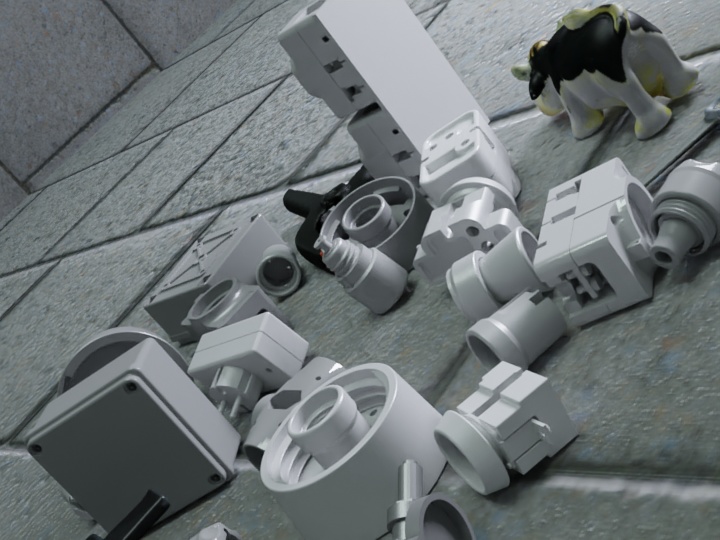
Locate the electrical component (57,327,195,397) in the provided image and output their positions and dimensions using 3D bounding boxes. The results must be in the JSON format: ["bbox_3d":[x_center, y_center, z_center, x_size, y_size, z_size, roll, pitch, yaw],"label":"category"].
[{"bbox_3d":[-0.191,0.098,0.881,0.108,0.108,0.060,-41,15,-6],"label":"electrical component"}]

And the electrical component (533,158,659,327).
[{"bbox_3d":[0.143,-0.019,0.629,0.056,0.050,0.089,-27,24,32],"label":"electrical component"}]

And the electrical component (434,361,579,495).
[{"bbox_3d":[0.072,0.082,0.551,0.055,0.048,0.066,-37,19,-15],"label":"electrical component"}]

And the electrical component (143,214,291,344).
[{"bbox_3d":[-0.136,0.009,1.035,0.109,0.056,0.108,-18,29,44],"label":"electrical component"}]

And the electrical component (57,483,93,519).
[{"bbox_3d":[-0.218,0.174,0.858,0.040,0.040,0.046,-44,26,-11],"label":"electrical component"}]

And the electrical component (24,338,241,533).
[{"bbox_3d":[-0.160,0.123,0.768,0.109,0.108,0.056,-33,19,17],"label":"electrical component"}]

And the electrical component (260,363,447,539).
[{"bbox_3d":[-0.008,0.101,0.623,0.108,0.060,0.108,-34,21,15],"label":"electrical component"}]

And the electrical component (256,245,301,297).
[{"bbox_3d":[-0.074,-0.001,0.977,0.040,0.040,0.046,-37,15,7],"label":"electrical component"}]

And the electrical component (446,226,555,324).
[{"bbox_3d":[0.089,0.004,0.681,0.055,0.045,0.045,-30,22,24],"label":"electrical component"}]

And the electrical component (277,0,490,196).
[{"bbox_3d":[0.021,-0.163,0.939,0.060,0.186,0.105,-18,29,44],"label":"electrical component"}]

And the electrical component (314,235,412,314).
[{"bbox_3d":[0.000,0.000,0.803,0.040,0.078,0.040,-47,20,23],"label":"electrical component"}]

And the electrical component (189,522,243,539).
[{"bbox_3d":[-0.095,0.181,0.630,0.062,0.043,0.043,-37,21,9],"label":"electrical component"}]

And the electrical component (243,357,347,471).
[{"bbox_3d":[-0.046,0.100,0.712,0.079,0.043,0.077,-9,36,54],"label":"electrical component"}]

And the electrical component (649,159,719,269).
[{"bbox_3d":[0.181,-0.028,0.594,0.043,0.043,0.062,-7,38,55],"label":"electrical component"}]

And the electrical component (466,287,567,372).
[{"bbox_3d":[0.091,0.037,0.620,0.046,0.040,0.040,-38,20,-14],"label":"electrical component"}]

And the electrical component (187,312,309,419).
[{"bbox_3d":[-0.092,0.083,0.823,0.083,0.047,0.075,-20,40,41],"label":"electrical component"}]

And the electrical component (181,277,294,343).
[{"bbox_3d":[-0.108,0.044,0.917,0.050,0.055,0.089,-48,22,-23],"label":"electrical component"}]

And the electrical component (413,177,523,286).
[{"bbox_3d":[0.079,-0.027,0.747,0.078,0.058,0.057,-24,28,34],"label":"electrical component"}]

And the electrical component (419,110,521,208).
[{"bbox_3d":[0.085,-0.073,0.827,0.054,0.059,0.095,-31,22,20],"label":"electrical component"}]

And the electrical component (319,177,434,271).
[{"bbox_3d":[0.018,-0.026,0.872,0.099,0.064,0.099,-24,37,20],"label":"electrical component"}]
